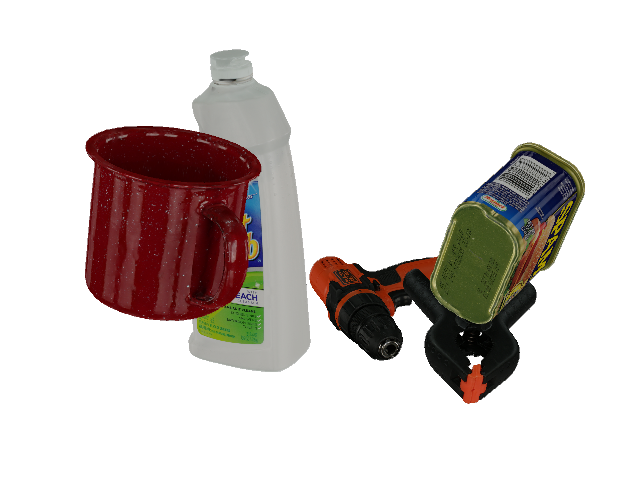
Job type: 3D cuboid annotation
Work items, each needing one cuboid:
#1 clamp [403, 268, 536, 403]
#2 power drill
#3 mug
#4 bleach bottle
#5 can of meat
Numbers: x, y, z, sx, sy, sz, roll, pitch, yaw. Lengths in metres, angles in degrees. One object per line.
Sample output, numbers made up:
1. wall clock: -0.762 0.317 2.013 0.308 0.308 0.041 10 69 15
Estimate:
1. clamp: 0.139 0.077 0.918 0.120 0.039 0.171 -3 33 -1
2. power drill: 0.099 0.057 1.110 0.187 0.057 0.185 -8 27 -18
3. mug: -0.076 -0.004 0.570 0.093 0.081 0.117 -10 29 -41
4. bleach bottle: -0.065 -0.023 0.837 0.103 0.251 0.068 9 26 28
5. can of meat: 0.124 -0.002 0.722 0.057 0.102 0.083 35 49 21
